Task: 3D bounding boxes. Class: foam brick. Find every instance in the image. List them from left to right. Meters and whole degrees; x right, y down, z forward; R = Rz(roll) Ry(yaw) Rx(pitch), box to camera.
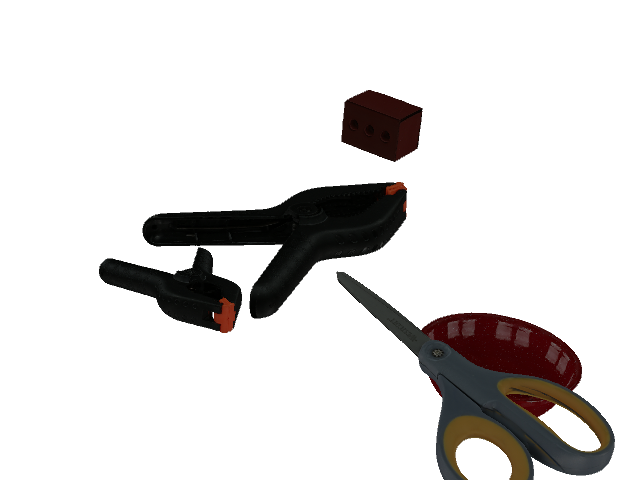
[{"bbox_3d":[0.070,-0.132,1.221,0.078,0.053,0.051,23,35,30],"label":"foam brick"}]

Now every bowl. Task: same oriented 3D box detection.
[{"bbox_3d":[0.171,0.133,1.047,0.162,0.055,0.162,5,26,-2],"label":"bowl"}]

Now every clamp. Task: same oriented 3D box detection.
[{"bbox_3d":[-0.121,0.043,1.026,0.120,0.039,0.172,-18,30,-38],"label":"clamp"},{"bbox_3d":[-0.022,-0.010,0.831,0.209,0.036,0.165,-23,34,-38],"label":"clamp"}]

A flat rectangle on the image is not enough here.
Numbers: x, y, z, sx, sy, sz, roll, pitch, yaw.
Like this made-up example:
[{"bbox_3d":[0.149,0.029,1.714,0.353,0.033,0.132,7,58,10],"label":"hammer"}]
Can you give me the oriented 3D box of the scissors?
[{"bbox_3d":[0.057,0.078,0.571,0.202,0.016,0.096,25,46,34],"label":"scissors"}]
